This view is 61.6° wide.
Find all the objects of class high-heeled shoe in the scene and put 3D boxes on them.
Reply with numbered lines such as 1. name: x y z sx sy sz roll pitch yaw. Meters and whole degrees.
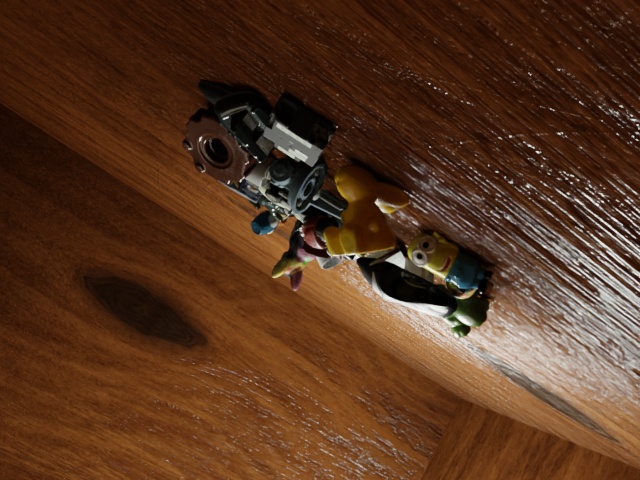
1. high-heeled shoe: 0.192 0.102 1.226 0.249 0.086 0.145 28 171 6

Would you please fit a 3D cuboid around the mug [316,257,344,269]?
1. mug: 0.027 0.016 1.565 0.107 0.109 0.080 59 143 19

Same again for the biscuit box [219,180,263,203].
1. biscuit box: -0.211 -0.155 1.422 0.062 0.059 0.203 32 178 -32

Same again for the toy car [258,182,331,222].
1. toy car: -0.057 -0.099 1.332 0.201 0.073 0.056 34 163 -14

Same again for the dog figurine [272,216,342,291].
1. dog figurine: -0.038 0.025 1.440 0.108 0.219 0.192 32 168 -19

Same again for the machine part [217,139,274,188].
1. machine part: -0.191 -0.195 1.266 0.243 0.079 0.079 30 167 5

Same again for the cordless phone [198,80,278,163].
1. cordless phone: -0.165 -0.244 1.063 0.184 0.089 0.146 35 173 38

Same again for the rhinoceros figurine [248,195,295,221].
1. rhinoceros figurine: -0.119 -0.112 1.452 0.191 0.073 0.112 25 156 31

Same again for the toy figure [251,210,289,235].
1. toy figure: -0.133 -0.061 1.541 0.058 0.154 0.064 23 127 29

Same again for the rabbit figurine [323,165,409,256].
1. rabbit figurine: 0.086 -0.061 1.019 0.162 0.173 0.122 -12 177 -14

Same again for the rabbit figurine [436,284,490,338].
1. rabbit figurine: 0.343 0.149 1.285 0.159 0.121 0.170 52 177 -2

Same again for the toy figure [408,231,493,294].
1. toy figure: 0.271 0.051 1.142 0.180 0.082 0.089 27 165 6

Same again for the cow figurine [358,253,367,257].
1. cow figurine: 0.096 -0.019 1.228 0.068 0.098 0.167 27 172 18

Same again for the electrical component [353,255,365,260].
1. electrical component: 0.097 0.016 1.403 0.048 0.075 0.119 5 150 38

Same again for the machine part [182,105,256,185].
1. machine part: -0.216 -0.205 1.174 0.180 0.056 0.179 17 134 18

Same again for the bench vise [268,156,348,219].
1. bench vise: -0.009 -0.096 1.145 0.241 0.129 0.223 32 171 16

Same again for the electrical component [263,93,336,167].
1. electrical component: -0.040 -0.193 0.973 0.115 0.058 0.134 34 167 -6

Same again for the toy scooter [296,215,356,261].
1. toy scooter: -0.003 -0.004 1.294 0.135 0.075 0.183 9 158 33
